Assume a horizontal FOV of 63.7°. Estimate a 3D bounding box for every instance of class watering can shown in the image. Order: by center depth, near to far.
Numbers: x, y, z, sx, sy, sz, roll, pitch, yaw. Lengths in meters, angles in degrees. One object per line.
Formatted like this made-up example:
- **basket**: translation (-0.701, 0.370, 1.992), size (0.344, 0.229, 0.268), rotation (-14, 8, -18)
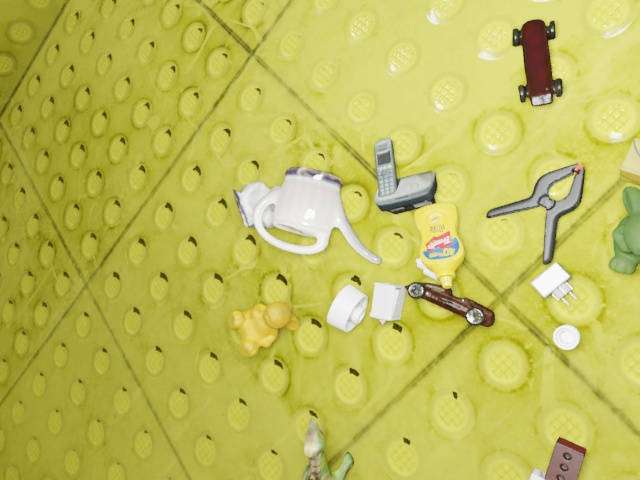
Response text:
- **watering can**: translation (0.004, -0.066, 1.303), size (0.348, 0.103, 0.226), rotation (13, 79, 10)

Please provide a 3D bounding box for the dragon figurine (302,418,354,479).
- **dragon figurine**: translation (-0.037, 0.604, 1.154), size (0.122, 0.241, 0.411), rotation (11, 87, 26)

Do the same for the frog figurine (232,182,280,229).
- **frog figurine**: translation (-0.145, -0.102, 1.415), size (0.160, 0.120, 0.140), rotation (-19, 61, -10)
